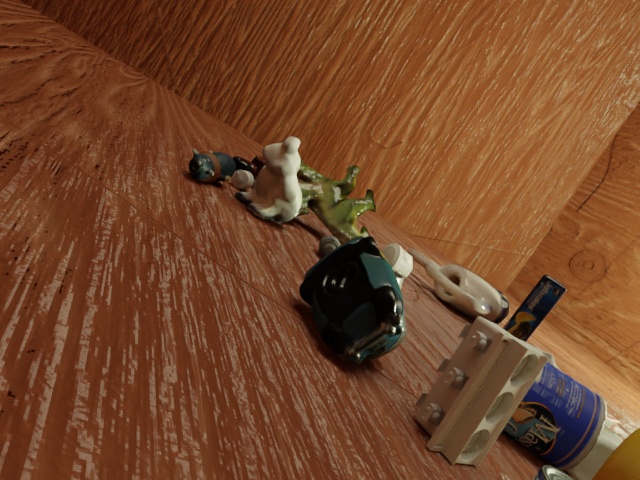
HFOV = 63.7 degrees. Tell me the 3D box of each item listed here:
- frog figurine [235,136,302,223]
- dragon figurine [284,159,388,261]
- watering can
[{"bbox_3d":[-0.073,-0.118,0.979,0.122,0.158,0.139,31,8,-19],"label":"frog figurine"},{"bbox_3d":[0.003,-0.056,1.111,0.243,0.419,0.119,1,-44,-26],"label":"dragon figurine"},{"bbox_3d":[0.366,0.120,1.380,0.223,0.103,0.352,31,9,-17],"label":"watering can"}]
